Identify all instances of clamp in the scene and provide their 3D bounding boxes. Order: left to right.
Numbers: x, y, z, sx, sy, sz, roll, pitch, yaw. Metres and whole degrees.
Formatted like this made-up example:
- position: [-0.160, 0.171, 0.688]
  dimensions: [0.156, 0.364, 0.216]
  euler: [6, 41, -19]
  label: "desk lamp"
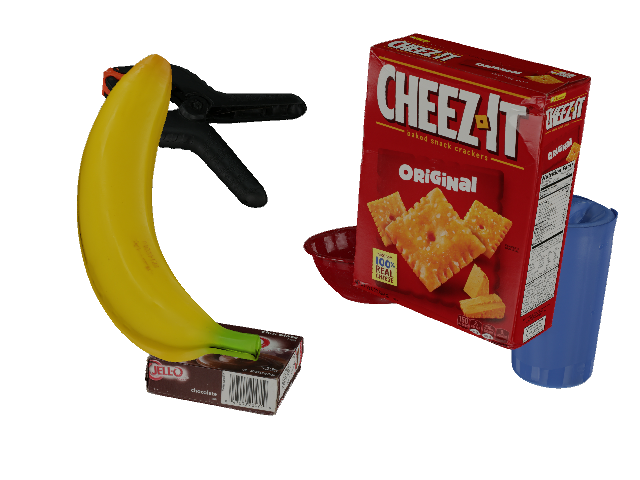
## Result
- position: [-0.096, -0.108, 0.896]
  dimensions: [0.171, 0.120, 0.039]
  euler: [31, -40, 1]
  label: "clamp"

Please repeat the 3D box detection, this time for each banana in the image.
- position: [-0.088, -0.013, 0.536]
  dimensions: [0.069, 0.198, 0.037]
  euler: [-12, -32, -14]
  label: "banana"

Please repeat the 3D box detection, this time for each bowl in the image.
- position: [0.065, 0.026, 1.087]
  dimensions: [0.162, 0.055, 0.162]
  euler: [-3, 13, 1]
  label: "bowl"

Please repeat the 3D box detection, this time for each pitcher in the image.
- position: [0.303, 0.069, 1.402]
  dimensions: [0.149, 0.243, 0.145]
  euler: [5, 21, 13]
  label: "pitcher"

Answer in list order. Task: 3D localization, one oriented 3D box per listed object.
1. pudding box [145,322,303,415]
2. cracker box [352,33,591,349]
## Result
- position: [-0.078, 0.103, 0.895]
  dimensions: [0.113, 0.039, 0.090]
  euler: [10, 20, 9]
  label: "pudding box"
- position: [0.111, -0.040, 0.848]
  dimensions: [0.164, 0.214, 0.071]
  euler: [22, 32, 35]
  label: "cracker box"
